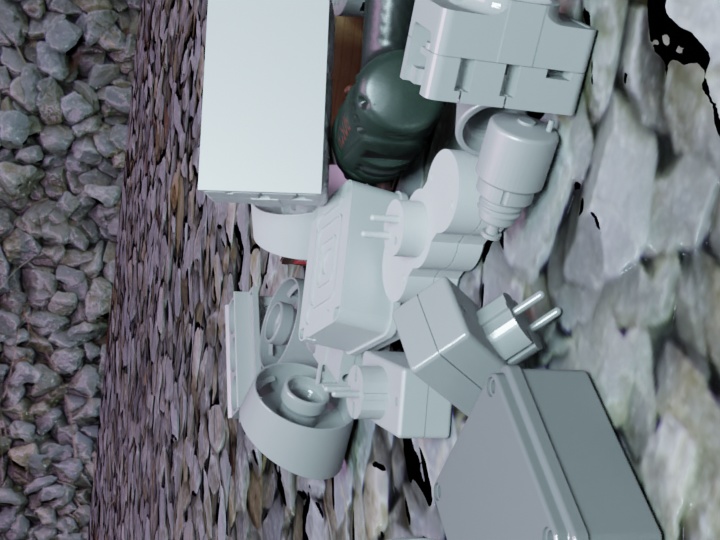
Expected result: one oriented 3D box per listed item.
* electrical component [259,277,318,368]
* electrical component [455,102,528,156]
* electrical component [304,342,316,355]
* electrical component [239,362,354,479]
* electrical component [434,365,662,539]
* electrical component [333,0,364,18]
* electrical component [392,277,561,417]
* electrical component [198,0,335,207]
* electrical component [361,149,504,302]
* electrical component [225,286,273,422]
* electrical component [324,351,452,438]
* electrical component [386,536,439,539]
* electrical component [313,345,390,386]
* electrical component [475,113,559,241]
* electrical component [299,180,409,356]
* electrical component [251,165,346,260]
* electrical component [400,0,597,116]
[{"bbox_3d":[-0.053,0.058,1.003,0.099,0.064,0.099,-48,33,45],"label":"electrical component"},{"bbox_3d":[0.075,-0.106,0.654,0.044,0.044,0.065,113,158,-45],"label":"electrical component"},{"bbox_3d":[-0.024,0.059,0.927,0.061,0.035,0.035,172,101,-68],"label":"electrical component"},{"bbox_3d":[-0.052,0.125,0.907,0.099,0.099,0.064,-115,40,-54],"label":"electrical component"},{"bbox_3d":[0.090,0.123,0.547,0.108,0.056,0.108,-106,27,-44],"label":"electrical component"},{"bbox_3d":[0.007,-0.229,0.863,0.055,0.047,0.055,-177,90,-71],"label":"electrical component"},{"bbox_3d":[0.075,0.038,0.593,0.076,0.083,0.047,-36,41,16],"label":"electrical component"},{"bbox_3d":[-0.067,-0.126,0.794,0.061,0.089,0.150,70,-158,-84],"label":"electrical component"},{"bbox_3d":[0.038,-0.026,0.695,0.138,0.074,0.052,120,147,-53],"label":"electrical component"},{"bbox_3d":[-0.102,0.088,1.103,0.078,0.063,0.121,131,138,-61],"label":"electrical component"},{"bbox_3d":[0.014,0.085,0.746,0.083,0.076,0.047,-167,81,-71],"label":"electrical component"},{"bbox_3d":[0.023,0.208,0.697,0.080,0.080,0.051,119,143,-52],"label":"electrical component"},{"bbox_3d":[-0.006,0.062,0.861,0.064,0.042,0.081,-133,48,-60],"label":"electrical component"},{"bbox_3d":[0.085,-0.053,0.614,0.040,0.040,0.078,-115,34,-54],"label":"electrical component"},{"bbox_3d":[0.000,0.000,0.796,0.078,0.057,0.113,-34,46,59],"label":"electrical component"},{"bbox_3d":[-0.043,-0.050,0.909,0.099,0.099,0.064,-122,33,-60],"label":"electrical component"},{"bbox_3d":[0.075,-0.121,0.580,0.050,0.089,0.055,-123,40,-60],"label":"electrical component"}]
